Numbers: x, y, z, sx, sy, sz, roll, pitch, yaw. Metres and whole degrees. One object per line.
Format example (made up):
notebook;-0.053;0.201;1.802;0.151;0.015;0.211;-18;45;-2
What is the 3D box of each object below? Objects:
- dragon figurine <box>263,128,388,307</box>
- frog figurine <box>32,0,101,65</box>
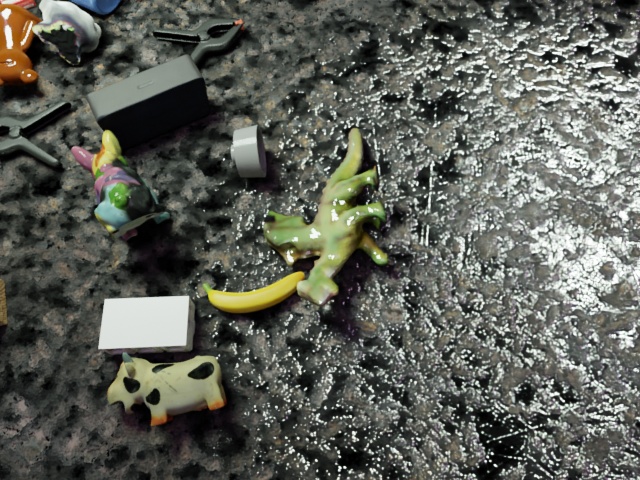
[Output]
dragon figurine;0.003;-0.051;1.018;0.243;0.420;0.119;-11;-37;1
frog figurine;-0.578;-0.510;1.199;0.136;0.163;0.120;23;-44;-30
